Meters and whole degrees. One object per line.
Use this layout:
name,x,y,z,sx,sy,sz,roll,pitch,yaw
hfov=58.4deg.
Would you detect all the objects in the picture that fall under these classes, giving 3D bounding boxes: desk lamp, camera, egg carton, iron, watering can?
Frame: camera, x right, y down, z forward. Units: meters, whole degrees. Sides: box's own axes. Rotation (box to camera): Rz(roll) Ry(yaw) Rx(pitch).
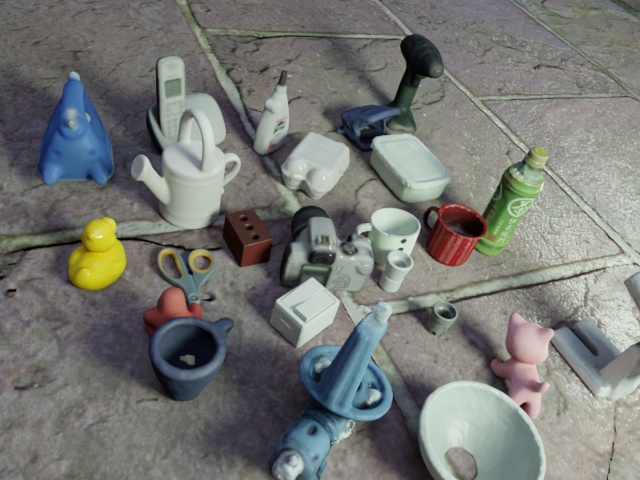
desk lamp,0.483,0.153,0.852,0.118,0.213,0.202,-11,50,-28
camera,0.009,0.003,0.930,0.143,0.101,0.136,5,44,-14
egg carton,-0.006,-0.145,1.103,0.107,0.069,0.150,23,43,6
iron,-0.418,-0.208,0.975,0.119,0.141,0.257,-3,46,-21
watering can,-0.207,-0.116,0.911,0.100,0.194,0.173,34,45,17

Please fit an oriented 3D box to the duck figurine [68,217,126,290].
duck figurine,-0.319,0.013,0.820,0.077,0.086,0.104,15,42,-3

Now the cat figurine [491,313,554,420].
cat figurine,0.303,0.176,0.837,0.067,0.118,0.127,11,43,-8

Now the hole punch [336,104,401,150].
hole punch,0.104,-0.263,1.247,0.109,0.091,0.101,-25,57,-37

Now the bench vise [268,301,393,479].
bench vise,0.028,0.183,0.661,0.121,0.220,0.207,18,42,1

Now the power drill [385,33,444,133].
power drill,0.212,-0.354,1.292,0.076,0.208,0.229,6,44,-12

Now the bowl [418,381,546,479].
bowl,0.195,0.270,0.734,0.167,0.075,0.167,10,43,-9

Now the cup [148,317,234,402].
cup,-0.159,0.151,0.723,0.091,0.095,0.118,38,46,21

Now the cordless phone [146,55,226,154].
cordless phone,-0.241,-0.252,1.048,0.094,0.185,0.148,41,47,24

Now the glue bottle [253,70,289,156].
glue bottle,-0.085,-0.249,1.107,0.037,0.173,0.078,31,44,15

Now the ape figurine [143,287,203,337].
ape figurine,-0.196,0.099,0.767,0.078,0.092,0.076,8,43,-11
